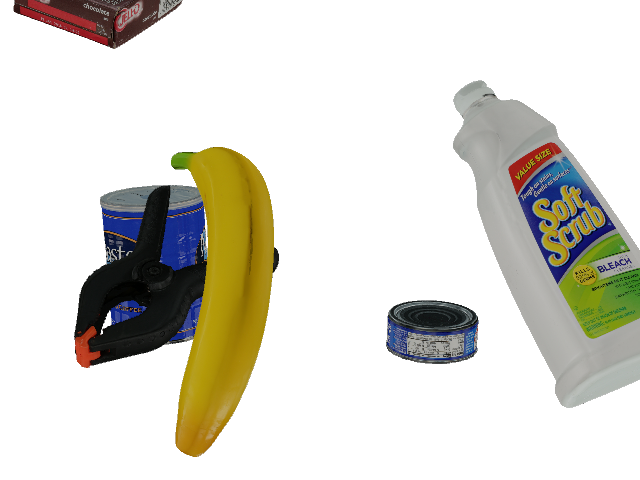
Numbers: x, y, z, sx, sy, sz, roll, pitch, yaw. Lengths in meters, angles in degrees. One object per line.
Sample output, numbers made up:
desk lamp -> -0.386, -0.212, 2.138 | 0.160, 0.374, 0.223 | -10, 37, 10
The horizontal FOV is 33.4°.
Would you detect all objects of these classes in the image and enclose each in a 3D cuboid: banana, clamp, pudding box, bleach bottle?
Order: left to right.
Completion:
pudding box -> -0.167, -0.194, 0.822 | 0.090, 0.039, 0.113 | 22, 34, 12
clamp -> -0.128, 0.024, 0.800 | 0.120, 0.039, 0.171 | 33, 50, 28
banana -> -0.053, 0.018, 0.591 | 0.037, 0.198, 0.070 | 19, -40, -31
bleach bottle -> 0.160, -0.011, 0.777 | 0.102, 0.251, 0.068 | -19, -26, -18

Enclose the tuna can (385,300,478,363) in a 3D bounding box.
tuna can -> 0.104, 0.084, 0.996 | 0.086, 0.034, 0.086 | 1, 15, 0

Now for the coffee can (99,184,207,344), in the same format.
coffee can -> -0.163, 0.022, 1.069 | 0.103, 0.140, 0.103 | -2, 13, 0
